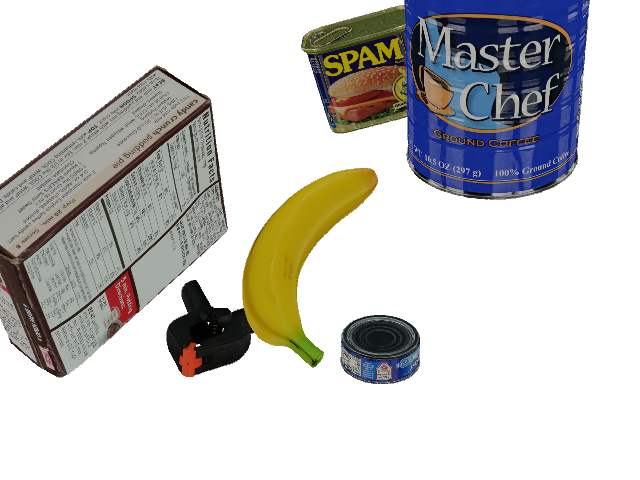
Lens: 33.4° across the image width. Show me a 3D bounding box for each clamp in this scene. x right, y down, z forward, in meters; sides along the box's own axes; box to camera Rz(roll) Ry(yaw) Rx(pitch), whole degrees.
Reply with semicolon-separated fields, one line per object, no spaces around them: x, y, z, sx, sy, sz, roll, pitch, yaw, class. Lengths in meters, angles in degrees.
-0.108;0.080;1.035;0.120;0.039;0.171;6;17;21;clamp

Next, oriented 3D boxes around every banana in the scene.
-0.012;0.008;0.746;0.069;0.197;0.037;22;-44;-3;banana

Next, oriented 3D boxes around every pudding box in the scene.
-0.092;-0.007;0.460;0.039;0.113;0.090;31;-31;23;pudding box

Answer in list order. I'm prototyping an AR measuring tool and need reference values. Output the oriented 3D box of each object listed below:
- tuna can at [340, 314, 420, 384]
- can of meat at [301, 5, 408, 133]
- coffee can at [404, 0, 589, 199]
0.064;0.115;1.142;0.086;0.034;0.086;0;29;0;tuna can
0.044;-0.149;0.937;0.102;0.084;0.057;-13;28;10;can of meat
0.098;-0.109;0.603;0.103;0.140;0.103;-3;35;2;coffee can
